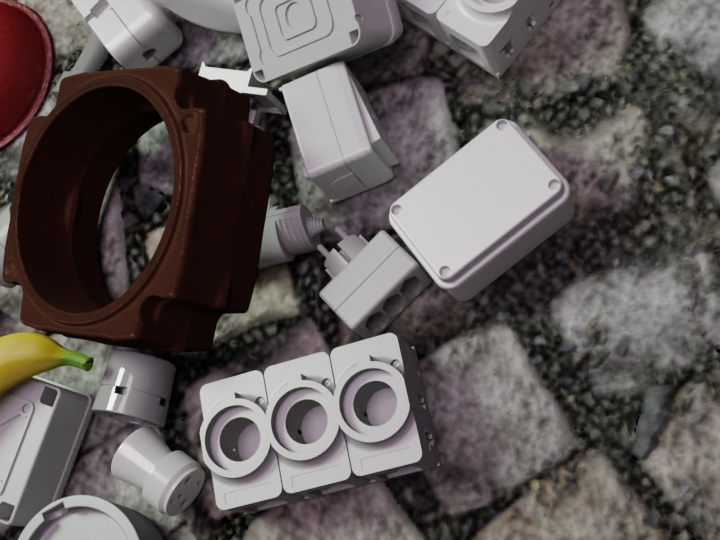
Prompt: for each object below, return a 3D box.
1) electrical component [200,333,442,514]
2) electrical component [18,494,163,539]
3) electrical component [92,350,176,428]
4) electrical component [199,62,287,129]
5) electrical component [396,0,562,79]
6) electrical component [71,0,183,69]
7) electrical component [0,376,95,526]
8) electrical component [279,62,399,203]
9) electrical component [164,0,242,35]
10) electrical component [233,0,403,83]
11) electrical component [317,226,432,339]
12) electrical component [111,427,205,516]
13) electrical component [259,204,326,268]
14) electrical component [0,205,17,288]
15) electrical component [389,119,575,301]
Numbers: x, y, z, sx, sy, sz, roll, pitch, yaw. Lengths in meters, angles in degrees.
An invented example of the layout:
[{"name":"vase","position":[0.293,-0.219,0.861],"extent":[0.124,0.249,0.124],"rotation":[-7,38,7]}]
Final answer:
[{"name":"electrical component","position":[-0.030,0.109,0.753],"extent":[0.150,0.062,0.089],"rotation":[-17,70,13]},{"name":"electrical component","position":[-0.190,0.219,0.775],"extent":[0.108,0.060,0.108],"rotation":[-5,73,17]},{"name":"electrical component","position":[-0.169,0.089,0.810],"extent":[0.055,0.055,0.047],"rotation":[6,73,20]},{"name":"electrical component","position":[-0.105,-0.126,0.857],"extent":[0.081,0.042,0.063],"rotation":[11,79,22]},{"name":"electrical component","position":[0.070,-0.229,0.818],"extent":[0.150,0.062,0.089],"rotation":[38,89,24]},{"name":"electrical component","position":[-0.195,-0.216,0.907],"extent":[0.059,0.054,0.095],"rotation":[-40,66,4]},{"name":"electrical component","position":[-0.277,0.131,0.832],"extent":[0.109,0.056,0.108],"rotation":[15,80,22]},{"name":"electrical component","position":[-0.015,-0.110,0.812],"extent":[0.061,0.062,0.096],"rotation":[-21,69,11]},{"name":"electrical component","position":[-0.113,-0.236,0.886],"extent":[0.077,0.043,0.079],"rotation":[17,45,-3]},{"name":"electrical component","position":[-0.032,-0.193,0.812],"extent":[0.113,0.057,0.078],"rotation":[-13,95,40]},{"name":"electrical component","position":[0.000,0.000,0.783],"extent":[0.065,0.047,0.076],"rotation":[-45,66,2]},{"name":"electrical component","position":[-0.148,0.148,0.791],"extent":[0.055,0.045,0.045],"rotation":[31,86,23]},{"name":"electrical component","position":[-0.065,-0.026,0.814],"extent":[0.081,0.043,0.043],"rotation":[-12,71,15]},{"name":"electrical component","position":[-0.283,-0.018,0.879],"extent":[0.047,0.055,0.055],"rotation":[-38,67,9]},{"name":"electrical component","position":[0.086,-0.042,0.761],"extent":[0.113,0.057,0.078],"rotation":[-39,67,5]}]
